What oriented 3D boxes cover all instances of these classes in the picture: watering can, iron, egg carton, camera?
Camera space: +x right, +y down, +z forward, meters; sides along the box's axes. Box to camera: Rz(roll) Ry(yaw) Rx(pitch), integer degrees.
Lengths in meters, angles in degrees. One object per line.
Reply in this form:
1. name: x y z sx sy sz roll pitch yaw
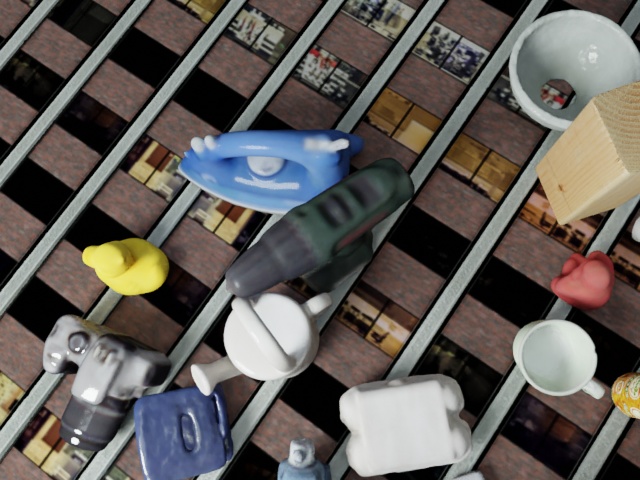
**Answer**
1. watering can: -0.063 0.116 0.656 0.101 0.194 0.173 34 82 10
2. iron: -0.075 -0.105 0.731 0.258 0.141 0.119 3 78 5
3. egg carton: 0.101 0.219 0.686 0.150 0.069 0.107 -11 77 2
4. camera: -0.281 0.178 0.706 0.143 0.101 0.137 22 80 9

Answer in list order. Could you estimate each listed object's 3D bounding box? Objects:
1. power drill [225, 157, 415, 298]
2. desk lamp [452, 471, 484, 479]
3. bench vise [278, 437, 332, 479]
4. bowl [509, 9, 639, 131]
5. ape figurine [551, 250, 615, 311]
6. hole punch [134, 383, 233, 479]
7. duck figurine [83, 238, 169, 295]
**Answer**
1. power drill: 0.006 0.002 0.668 0.230 0.208 0.075 -38 78 -4
2. desk lamp: 0.167 0.366 0.576 0.118 0.213 0.203 -20 77 0
3. bench vise: -0.038 0.325 0.596 0.121 0.220 0.207 -16 77 1
4. bowl: 0.327 -0.212 0.760 0.167 0.075 0.167 -1 78 4
5. ape figurine: 0.326 0.047 0.696 0.078 0.092 0.076 -16 77 1
6. hole punch: -0.162 0.229 0.692 0.101 0.091 0.108 -14 77 1
7. duck figurine: -0.255 0.030 0.744 0.104 0.086 0.077 10 79 6
